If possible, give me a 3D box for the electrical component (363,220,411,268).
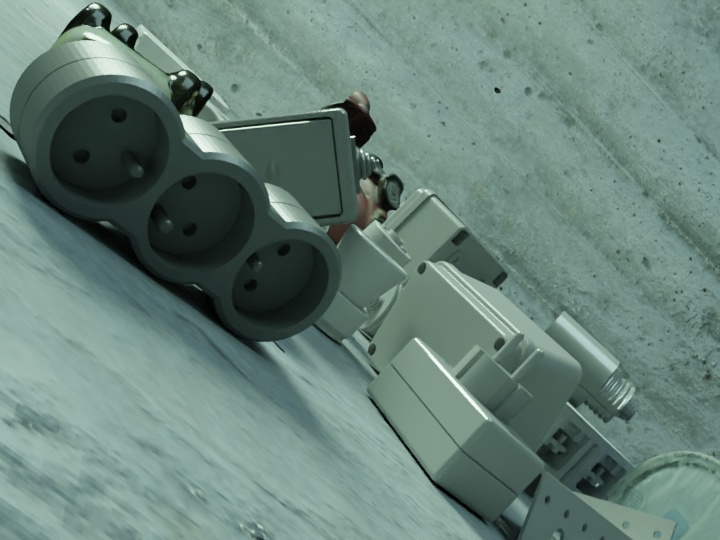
[{"bbox_3d":[0.000,0.000,0.690,0.044,0.065,0.044,47,7,-7],"label":"electrical component"}]

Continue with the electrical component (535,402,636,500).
[{"bbox_3d":[0.113,0.106,0.758,0.150,0.061,0.089,41,4,-33],"label":"electrical component"}]

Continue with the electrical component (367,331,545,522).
[{"bbox_3d":[0.057,0.062,0.518,0.047,0.075,0.083,41,4,-33],"label":"electrical component"}]

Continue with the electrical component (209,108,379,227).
[{"bbox_3d":[-0.037,-0.053,0.588,0.061,0.096,0.061,-91,175,-86],"label":"electrical component"}]

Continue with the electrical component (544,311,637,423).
[{"bbox_3d":[0.153,0.071,0.726,0.081,0.043,0.043,43,3,8],"label":"electrical component"}]

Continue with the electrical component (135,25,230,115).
[{"bbox_3d":[-0.157,-0.145,0.860,0.100,0.048,0.099,42,3,-21],"label":"electrical component"}]

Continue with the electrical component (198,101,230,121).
[{"bbox_3d":[-0.135,-0.116,0.778,0.079,0.044,0.077,42,3,-12],"label":"electrical component"}]

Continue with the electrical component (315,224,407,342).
[{"bbox_3d":[-0.007,0.008,0.619,0.045,0.055,0.045,43,3,-3],"label":"electrical component"}]

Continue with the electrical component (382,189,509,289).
[{"bbox_3d":[0.048,0.007,0.846,0.056,0.109,0.109,48,6,34],"label":"electrical component"}]

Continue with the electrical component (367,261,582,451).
[{"bbox_3d":[0.062,0.053,0.619,0.057,0.078,0.113,24,14,-33],"label":"electrical component"}]

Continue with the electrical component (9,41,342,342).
[{"bbox_3d":[-0.071,-0.033,0.405,0.138,0.052,0.073,41,4,-38],"label":"electrical component"}]

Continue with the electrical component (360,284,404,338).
[{"bbox_3d":[0.030,0.040,0.774,0.081,0.043,0.043,41,4,-31],"label":"electrical component"}]

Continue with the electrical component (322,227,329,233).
[{"bbox_3d":[-0.064,-0.052,0.813,0.081,0.043,0.043,44,3,25],"label":"electrical component"}]
